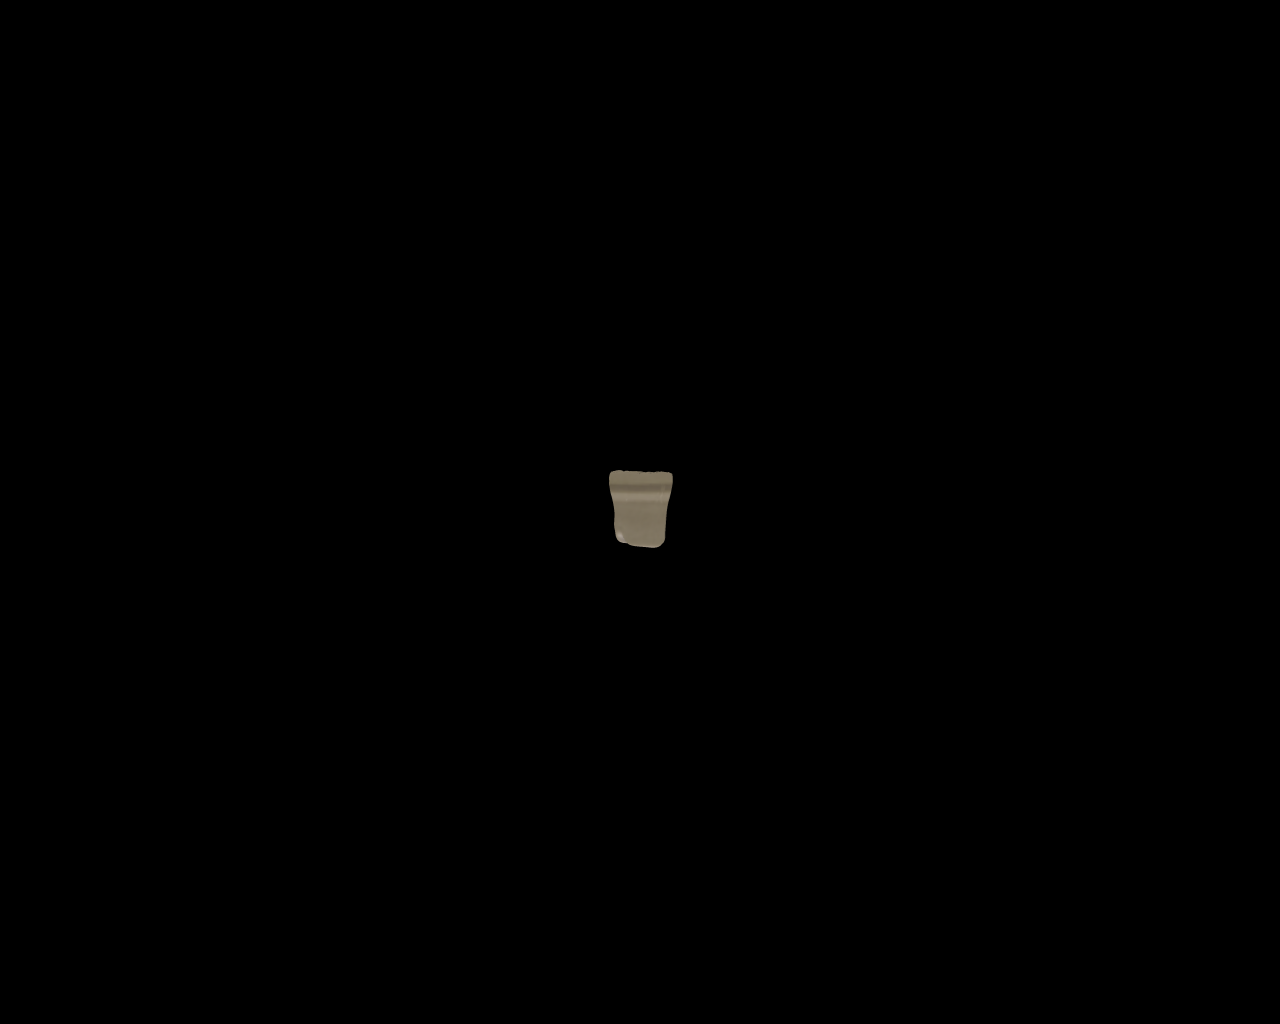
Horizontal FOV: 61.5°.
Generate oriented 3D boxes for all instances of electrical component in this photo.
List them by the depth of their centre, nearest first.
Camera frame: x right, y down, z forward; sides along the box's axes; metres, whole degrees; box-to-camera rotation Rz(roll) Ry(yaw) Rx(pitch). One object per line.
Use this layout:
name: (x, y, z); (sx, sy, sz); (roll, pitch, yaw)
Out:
electrical component: (0.001, -0.003, 0.650); (0.040, 0.046, 0.040); (0, 2, 0)
